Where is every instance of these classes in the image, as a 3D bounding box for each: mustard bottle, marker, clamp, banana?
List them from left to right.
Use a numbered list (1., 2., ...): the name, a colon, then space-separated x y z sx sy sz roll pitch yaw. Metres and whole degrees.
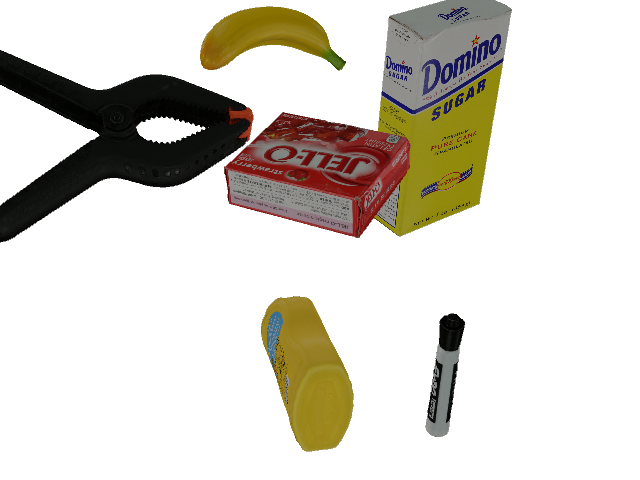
1. clamp: -0.153 -0.070 0.778 0.209 0.164 0.036 1 -30 -11
2. banana: -0.052 -0.199 1.044 0.197 0.070 0.037 -12 -33 -46
3. mustard bottle: -0.020 0.109 1.027 0.058 0.096 0.192 -5 28 -13
4. marker: 0.096 0.105 0.828 0.020 0.121 0.020 2 37 -1

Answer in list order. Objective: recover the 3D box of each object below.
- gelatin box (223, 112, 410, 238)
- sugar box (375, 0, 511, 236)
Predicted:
1. gelatin box: -0.001 -0.042 0.635 0.089 0.030 0.073 14 39 23
2. sugar box: 0.092 -0.096 0.831 0.093 0.176 0.048 -22 46 -30
